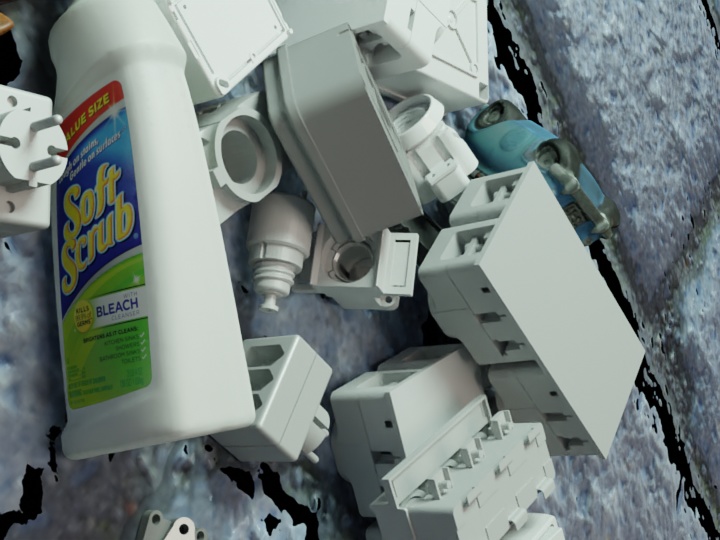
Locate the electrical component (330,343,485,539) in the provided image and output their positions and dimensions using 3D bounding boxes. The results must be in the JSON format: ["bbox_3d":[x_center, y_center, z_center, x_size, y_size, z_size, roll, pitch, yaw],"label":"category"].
[{"bbox_3d":[0.048,0.155,0.749,0.105,0.060,0.186,-24,103,-51],"label":"electrical component"}]

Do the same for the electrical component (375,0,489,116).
[{"bbox_3d":[0.046,-0.182,0.809,0.109,0.056,0.108,12,74,-50],"label":"electrical component"}]

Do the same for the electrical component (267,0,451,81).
[{"bbox_3d":[0.006,-0.215,0.723,0.060,0.105,0.186,33,59,-44],"label":"electrical component"}]

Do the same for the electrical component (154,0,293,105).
[{"bbox_3d":[-0.090,-0.142,0.623,0.096,0.061,0.061,-53,124,-42],"label":"electrical component"}]

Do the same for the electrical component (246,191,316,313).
[{"bbox_3d":[-0.051,-0.012,0.668,0.040,0.040,0.078,27,64,-47],"label":"electrical component"}]

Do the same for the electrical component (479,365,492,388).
[{"bbox_3d":[0.091,0.074,0.835,0.078,0.040,0.040,-34,111,-49],"label":"electrical component"}]

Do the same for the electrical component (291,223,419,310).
[{"bbox_3d":[0.000,0.000,0.710,0.064,0.081,0.042,52,43,-65],"label":"electrical component"}]

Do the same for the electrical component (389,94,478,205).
[{"bbox_3d":[0.046,-0.090,0.785,0.057,0.058,0.078,51,6,-29],"label":"electrical component"}]

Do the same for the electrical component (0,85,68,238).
[{"bbox_3d":[-0.164,-0.054,0.502,0.047,0.077,0.065,9,77,-51],"label":"electrical component"}]

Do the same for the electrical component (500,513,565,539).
[{"bbox_3d":[0.094,0.206,0.698,0.096,0.061,0.061,-30,108,-50],"label":"electrical component"}]

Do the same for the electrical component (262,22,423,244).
[{"bbox_3d":[-0.011,-0.081,0.653,0.078,0.057,0.113,-101,167,-48],"label":"electrical component"}]

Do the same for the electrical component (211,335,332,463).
[{"bbox_3d":[-0.044,0.088,0.654,0.076,0.047,0.065,49,49,-35],"label":"electrical component"}]

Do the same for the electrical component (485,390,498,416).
[{"bbox_3d":[0.107,0.115,0.836,0.045,0.055,0.045,12,75,-51],"label":"electrical component"}]

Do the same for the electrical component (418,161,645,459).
[{"bbox_3d":[0.123,0.033,0.760,0.186,0.060,0.105,54,47,-26],"label":"electrical component"}]

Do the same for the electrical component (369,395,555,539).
[{"bbox_3d":[0.070,0.139,0.677,0.121,0.063,0.078,-30,107,-50],"label":"electrical component"}]

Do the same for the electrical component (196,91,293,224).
[{"bbox_3d":[-0.084,-0.062,0.622,0.089,0.056,0.050,-45,119,-46],"label":"electrical component"}]
